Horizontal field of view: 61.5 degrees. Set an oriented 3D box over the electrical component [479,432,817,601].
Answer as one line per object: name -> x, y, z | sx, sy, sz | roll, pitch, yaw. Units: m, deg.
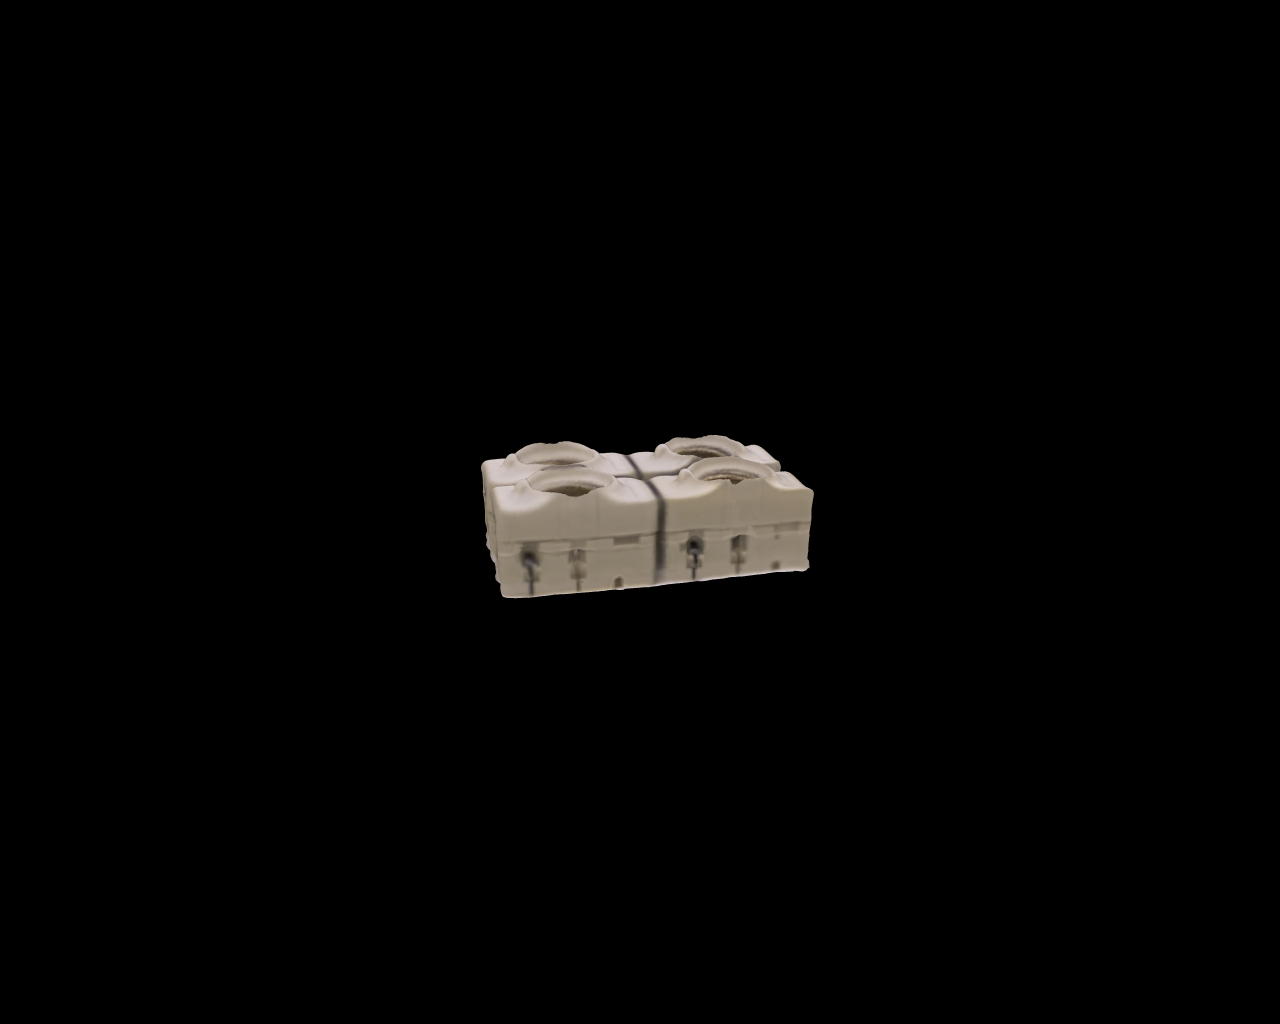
electrical component -> 0.001, -0.003, 0.650 | 0.186, 0.060, 0.105 | -4, 20, -12
